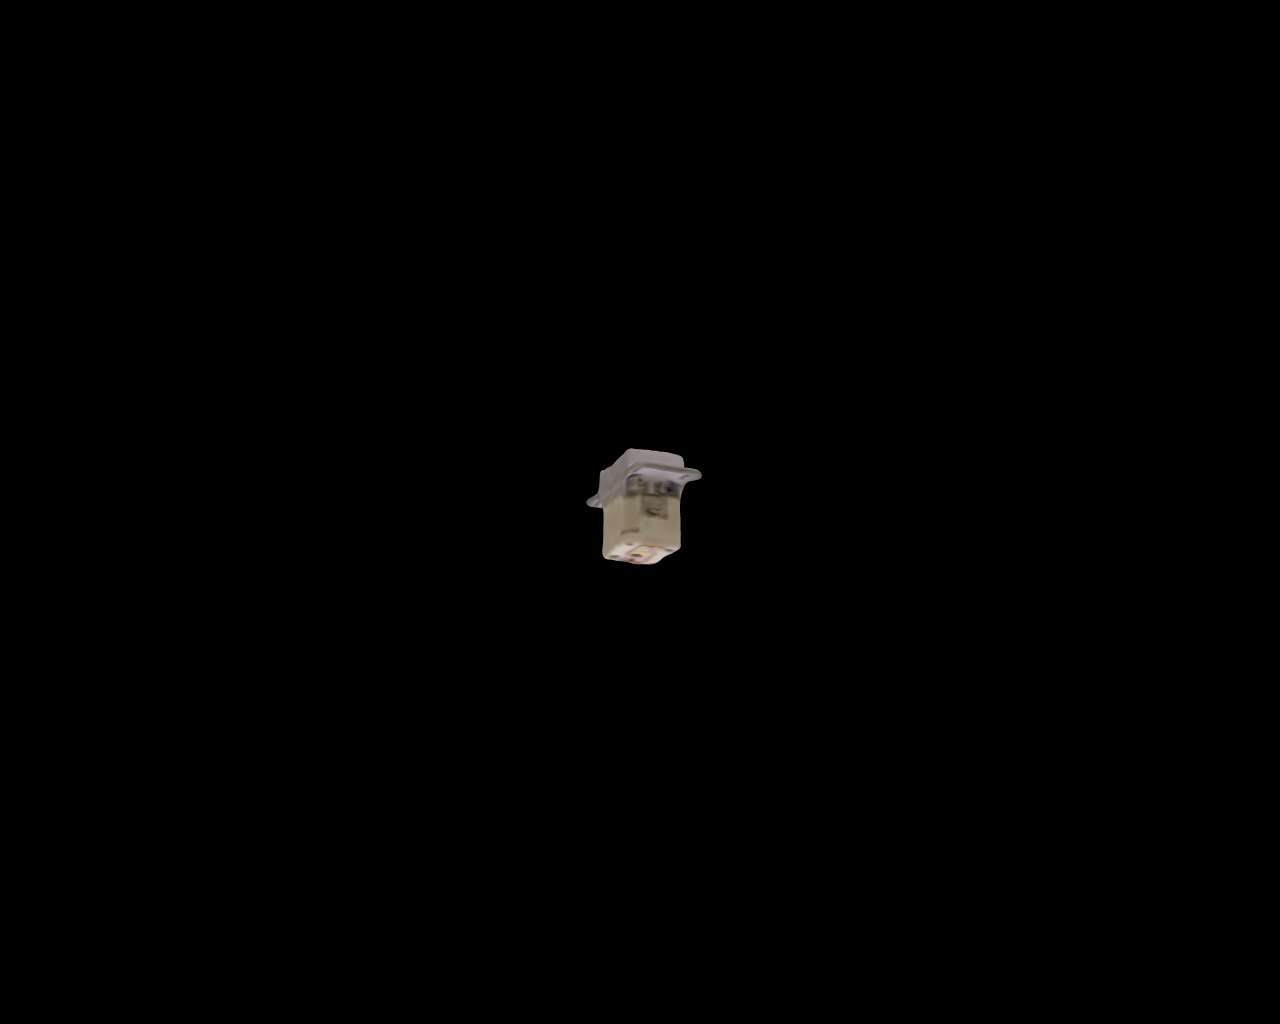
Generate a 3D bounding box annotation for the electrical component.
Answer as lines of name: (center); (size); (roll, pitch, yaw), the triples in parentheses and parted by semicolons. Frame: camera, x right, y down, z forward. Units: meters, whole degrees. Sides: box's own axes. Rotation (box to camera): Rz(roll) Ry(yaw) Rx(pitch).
electrical component: (0.001, -0.003, 0.650); (0.042, 0.064, 0.081); (8, -20, -22)
